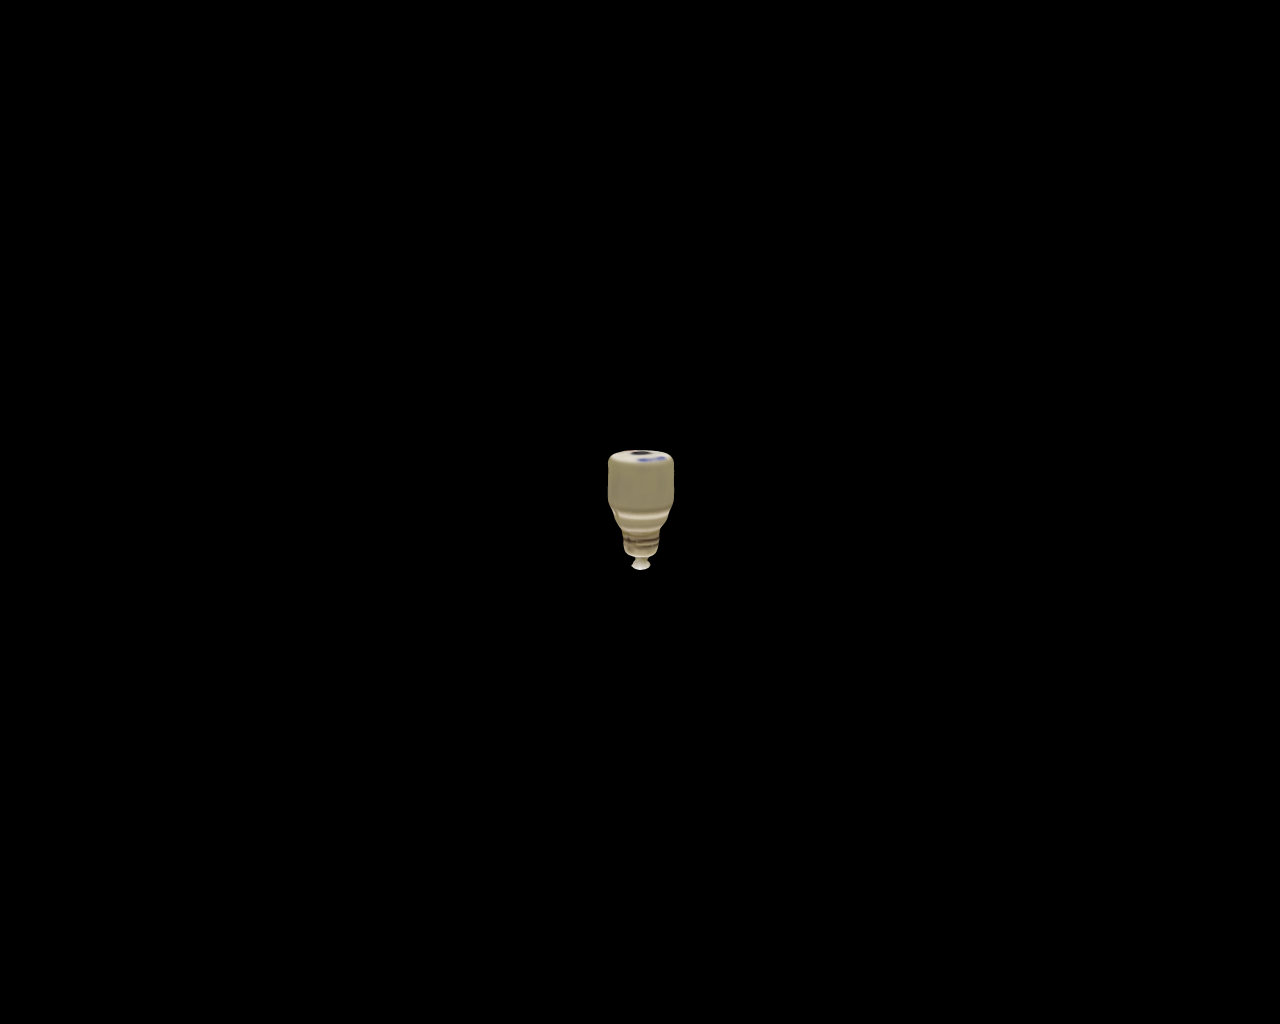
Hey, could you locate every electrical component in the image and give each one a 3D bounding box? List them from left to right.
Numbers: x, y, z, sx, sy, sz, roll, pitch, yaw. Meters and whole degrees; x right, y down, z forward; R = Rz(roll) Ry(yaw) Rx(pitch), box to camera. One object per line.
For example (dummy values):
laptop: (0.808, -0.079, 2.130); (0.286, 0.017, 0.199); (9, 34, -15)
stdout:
electrical component: (0.001, -0.003, 0.650); (0.040, 0.078, 0.040); (0, 14, 0)
